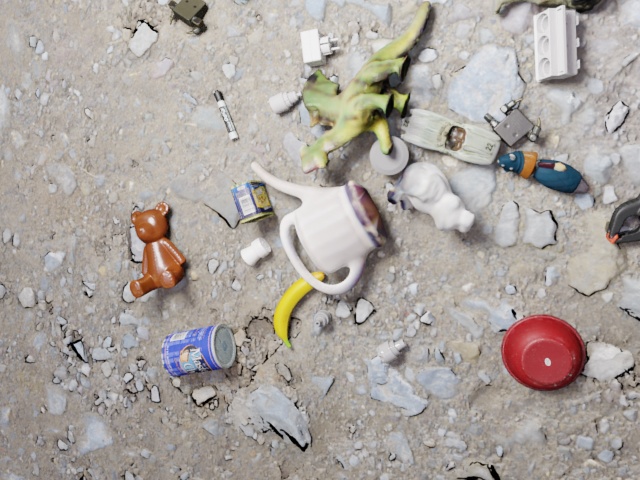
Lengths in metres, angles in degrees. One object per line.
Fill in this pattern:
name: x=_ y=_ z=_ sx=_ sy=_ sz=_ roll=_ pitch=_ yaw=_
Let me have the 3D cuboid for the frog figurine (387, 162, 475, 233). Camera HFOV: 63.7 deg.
frog figurine: x=0.233 y=-0.085 z=1.015 sx=0.160 sy=0.135 sz=0.124 roll=20 pitch=-108 yaw=31

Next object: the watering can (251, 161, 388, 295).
watering can: x=0.003 y=-0.055 z=1.101 sx=0.223 sy=0.104 sz=0.348 roll=-28 pitch=-93 yaw=15

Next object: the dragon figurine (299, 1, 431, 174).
dragon figurine: x=0.066 y=-0.312 z=1.057 sx=0.244 sy=0.120 sz=0.414 roll=14 pitch=-103 yaw=27
